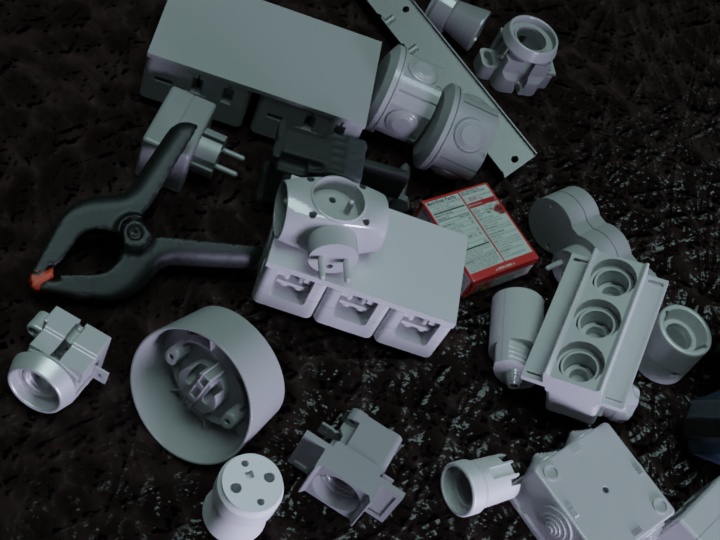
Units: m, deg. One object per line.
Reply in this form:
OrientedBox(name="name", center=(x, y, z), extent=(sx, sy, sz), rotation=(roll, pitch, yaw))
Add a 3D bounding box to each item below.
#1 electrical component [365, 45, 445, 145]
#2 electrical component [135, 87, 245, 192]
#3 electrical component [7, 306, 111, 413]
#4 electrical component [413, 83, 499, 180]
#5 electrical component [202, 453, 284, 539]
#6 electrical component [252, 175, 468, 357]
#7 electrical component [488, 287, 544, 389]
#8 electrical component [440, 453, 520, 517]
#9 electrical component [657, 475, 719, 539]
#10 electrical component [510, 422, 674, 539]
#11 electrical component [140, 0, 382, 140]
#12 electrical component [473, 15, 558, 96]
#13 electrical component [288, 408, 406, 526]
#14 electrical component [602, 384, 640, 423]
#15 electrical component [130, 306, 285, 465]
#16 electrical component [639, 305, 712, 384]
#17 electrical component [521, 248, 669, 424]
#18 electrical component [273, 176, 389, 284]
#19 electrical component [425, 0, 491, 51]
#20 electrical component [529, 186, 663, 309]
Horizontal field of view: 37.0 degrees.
OrientedBox(name="electrical component", center=(0.037, -0.155, 0.955), extent=(0.051, 0.080, 0.080), rotation=(22, 52, -13))
OrientedBox(name="electrical component", center=(-0.131, -0.098, 0.868), extent=(0.077, 0.047, 0.065), rotation=(23, 52, -5))
OrientedBox(name="electrical component", center=(-0.205, 0.063, 0.729), extent=(0.066, 0.048, 0.055), rotation=(30, 44, 0))
OrientedBox(name="electrical component", center=(0.083, -0.119, 0.948), extent=(0.051, 0.080, 0.080), rotation=(22, 52, -13))
OrientedBox(name="electrical component", center=(-0.077, 0.151, 0.712), extent=(0.045, 0.055, 0.045), rotation=(10, 54, -15))
OrientedBox(name="electrical component", center=(0.000, 0.000, 0.843), extent=(0.150, 0.061, 0.089), rotation=(19, 52, -9))
OrientedBox(name="electrical component", center=(0.125, 0.059, 0.864), extent=(0.043, 0.043, 0.081), rotation=(17, 53, -10))
OrientedBox(name="electrical component", center=(0.089, 0.155, 0.786), extent=(0.046, 0.040, 0.040), rotation=(-8, 60, -33))
OrientedBox(name="electrical component", center=(0.274, 0.209, 0.815), extent=(0.066, 0.047, 0.076), rotation=(-30, 71, -35))
OrientedBox(name="electrical component", center=(0.172, 0.172, 0.800), extent=(0.100, 0.048, 0.099), rotation=(-23, 68, -32))
OrientedBox(name="electrical component", center=(-0.084, -0.171, 0.930), extent=(0.186, 0.060, 0.105), rotation=(17, 53, -10))
OrientedBox(name="electrical component", center=(0.159, -0.211, 1.056), extent=(0.078, 0.057, 0.058), rotation=(6, 55, -18))
OrientedBox(name="electrical component", center=(-0.005, 0.136, 0.760), extent=(0.081, 0.042, 0.063), rotation=(33, 50, 2))
OrientedBox(name="electrical component", center=(0.193, 0.097, 0.870), extent=(0.061, 0.035, 0.035), rotation=(26, 51, 1))
OrientedBox(name="electrical component", center=(-0.103, 0.076, 0.730), extent=(0.099, 0.099, 0.064), rotation=(44, 47, 11))
OrientedBox(name="electrical component", center=(0.265, 0.062, 0.914), extent=(0.055, 0.047, 0.055), rotation=(10, 54, -15))
OrientedBox(name="electrical component", center=(0.184, 0.053, 0.841), extent=(0.079, 0.063, 0.121), rotation=(18, 59, 19))
OrientedBox(name="electrical component", center=(-0.020, -0.025, 0.782), extent=(0.077, 0.044, 0.079), rotation=(7, 55, -17))
OrientedBox(name="electrical component", center=(0.095, -0.250, 1.065), extent=(0.055, 0.045, 0.045), rotation=(32, 51, 2))
OrientedBox(name="electrical component", center=(0.191, -0.006, 0.929), extent=(0.074, 0.052, 0.138), rotation=(-23, 68, -32))
